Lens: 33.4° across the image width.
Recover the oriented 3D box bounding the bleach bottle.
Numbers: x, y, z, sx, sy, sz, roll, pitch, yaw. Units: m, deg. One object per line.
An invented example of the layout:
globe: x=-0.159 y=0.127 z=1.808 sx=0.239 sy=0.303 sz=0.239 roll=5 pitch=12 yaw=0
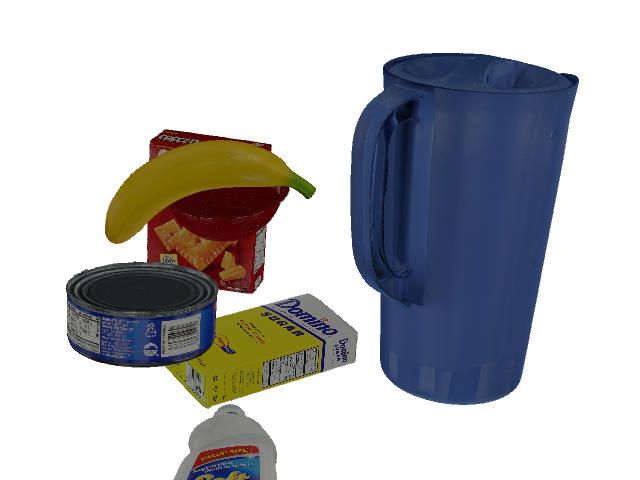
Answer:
bleach bottle: x=-0.084 y=0.213 z=0.850 sx=0.102 sy=0.068 sz=0.251 roll=-2 pitch=25 yaw=-2

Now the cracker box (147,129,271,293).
cracker box: x=-0.162 y=-0.039 z=1.531 sx=0.164 sy=0.214 sz=0.072 roll=9 pitch=22 yaw=10

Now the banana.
banana: x=-0.104 y=-0.040 z=0.833 sx=0.198 sy=0.069 sz=0.037 roll=-11 pitch=25 yaw=29

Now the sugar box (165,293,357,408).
sugar box: x=-0.060 y=0.107 z=1.073 sx=0.175 sy=0.048 sz=0.093 roll=-16 pitch=33 yaw=-30

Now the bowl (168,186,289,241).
bowl: x=-0.119 y=-0.044 z=1.328 sx=0.162 sy=0.055 sz=0.162 roll=0 pitch=30 yaw=0

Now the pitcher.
pitcher: x=0.095 y=-0.007 z=0.764 sx=0.149 sy=0.243 sz=0.145 roll=4 pitch=20 yaw=3

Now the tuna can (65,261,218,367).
tuna can: x=-0.102 y=0.041 z=0.610 sx=0.086 sy=0.034 sz=0.086 roll=3 pitch=17 yaw=-1
